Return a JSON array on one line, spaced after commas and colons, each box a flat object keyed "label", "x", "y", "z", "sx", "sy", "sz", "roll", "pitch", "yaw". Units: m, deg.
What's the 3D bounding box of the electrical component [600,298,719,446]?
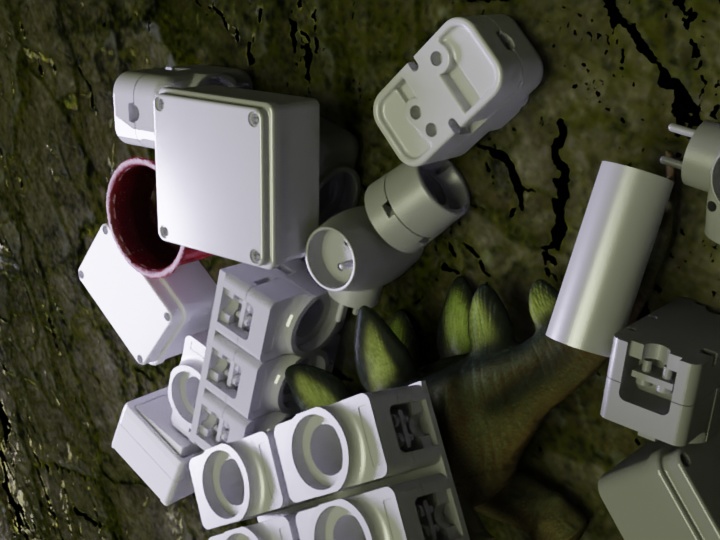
[{"label": "electrical component", "x": 0.176, "y": 0.058, "z": 0.593, "sx": 0.050, "sy": 0.089, "sz": 0.055, "roll": 20, "pitch": 115, "yaw": 35}]

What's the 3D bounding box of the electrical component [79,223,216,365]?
[{"label": "electrical component", "x": -0.177, "y": 0.014, "z": 0.906, "sx": 0.113, "sy": 0.057, "sz": 0.078, "roll": 51, "pitch": 129, "yaw": 17}]

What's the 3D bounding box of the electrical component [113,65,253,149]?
[{"label": "electrical component", "x": -0.126, "y": -0.121, "z": 0.796, "sx": 0.059, "sy": 0.095, "sz": 0.053, "roll": 14, "pitch": 111, "yaw": 37}]

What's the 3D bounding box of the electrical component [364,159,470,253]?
[{"label": "electrical component", "x": 0.039, "y": -0.046, "z": 0.706, "sx": 0.047, "sy": 0.055, "sz": 0.055, "roll": -36, "pitch": 79, "yaw": 37}]

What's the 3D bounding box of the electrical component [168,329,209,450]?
[{"label": "electrical component", "x": -0.118, "y": 0.096, "z": 0.880, "sx": 0.050, "sy": 0.056, "sz": 0.089, "roll": 31, "pitch": 121, "yaw": 30}]

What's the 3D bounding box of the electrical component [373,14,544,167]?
[{"label": "electrical component", "x": 0.063, "y": -0.111, "z": 0.662, "sx": 0.095, "sy": 0.059, "sz": 0.053, "roll": -42, "pitch": 75, "yaw": 40}]

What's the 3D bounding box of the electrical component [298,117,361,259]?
[{"label": "electrical component", "x": -0.040, "y": -0.059, "z": 0.769, "sx": 0.059, "sy": 0.054, "sz": 0.095, "roll": 31, "pitch": 121, "yaw": 30}]

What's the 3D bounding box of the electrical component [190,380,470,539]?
[{"label": "electrical component", "x": -0.029, "y": 0.148, "z": 0.683, "sx": 0.186, "sy": 0.060, "sz": 0.105, "roll": -27, "pitch": 73, "yaw": 42}]

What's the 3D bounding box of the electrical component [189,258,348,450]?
[{"label": "electrical component", "x": -0.064, "y": 0.068, "z": 0.802, "sx": 0.062, "sy": 0.089, "sz": 0.150, "roll": 31, "pitch": 121, "yaw": 31}]

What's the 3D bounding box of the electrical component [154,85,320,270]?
[{"label": "electrical component", "x": -0.083, "y": -0.066, "z": 0.727, "sx": 0.109, "sy": 0.056, "sz": 0.108, "roll": 14, "pitch": 112, "yaw": 37}]

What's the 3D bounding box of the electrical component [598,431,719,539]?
[{"label": "electrical component", "x": 0.199, "y": 0.147, "z": 0.609, "sx": 0.057, "sy": 0.078, "sz": 0.113, "roll": -36, "pitch": 78, "yaw": 44}]

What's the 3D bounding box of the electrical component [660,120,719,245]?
[{"label": "electrical component", "x": 0.198, "y": -0.056, "z": 0.572, "sx": 0.079, "sy": 0.044, "sz": 0.077, "roll": 25, "pitch": 117, "yaw": 33}]

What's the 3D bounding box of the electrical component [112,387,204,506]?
[{"label": "electrical component", "x": -0.166, "y": 0.142, "z": 0.930, "sx": 0.096, "sy": 0.062, "sz": 0.061, "roll": 40, "pitch": 125, "yaw": 25}]

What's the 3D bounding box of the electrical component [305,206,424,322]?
[{"label": "electrical component", "x": 0.000, "y": 0.000, "z": 0.736, "sx": 0.043, "sy": 0.077, "sz": 0.079, "roll": 33, "pitch": 122, "yaw": 29}]
